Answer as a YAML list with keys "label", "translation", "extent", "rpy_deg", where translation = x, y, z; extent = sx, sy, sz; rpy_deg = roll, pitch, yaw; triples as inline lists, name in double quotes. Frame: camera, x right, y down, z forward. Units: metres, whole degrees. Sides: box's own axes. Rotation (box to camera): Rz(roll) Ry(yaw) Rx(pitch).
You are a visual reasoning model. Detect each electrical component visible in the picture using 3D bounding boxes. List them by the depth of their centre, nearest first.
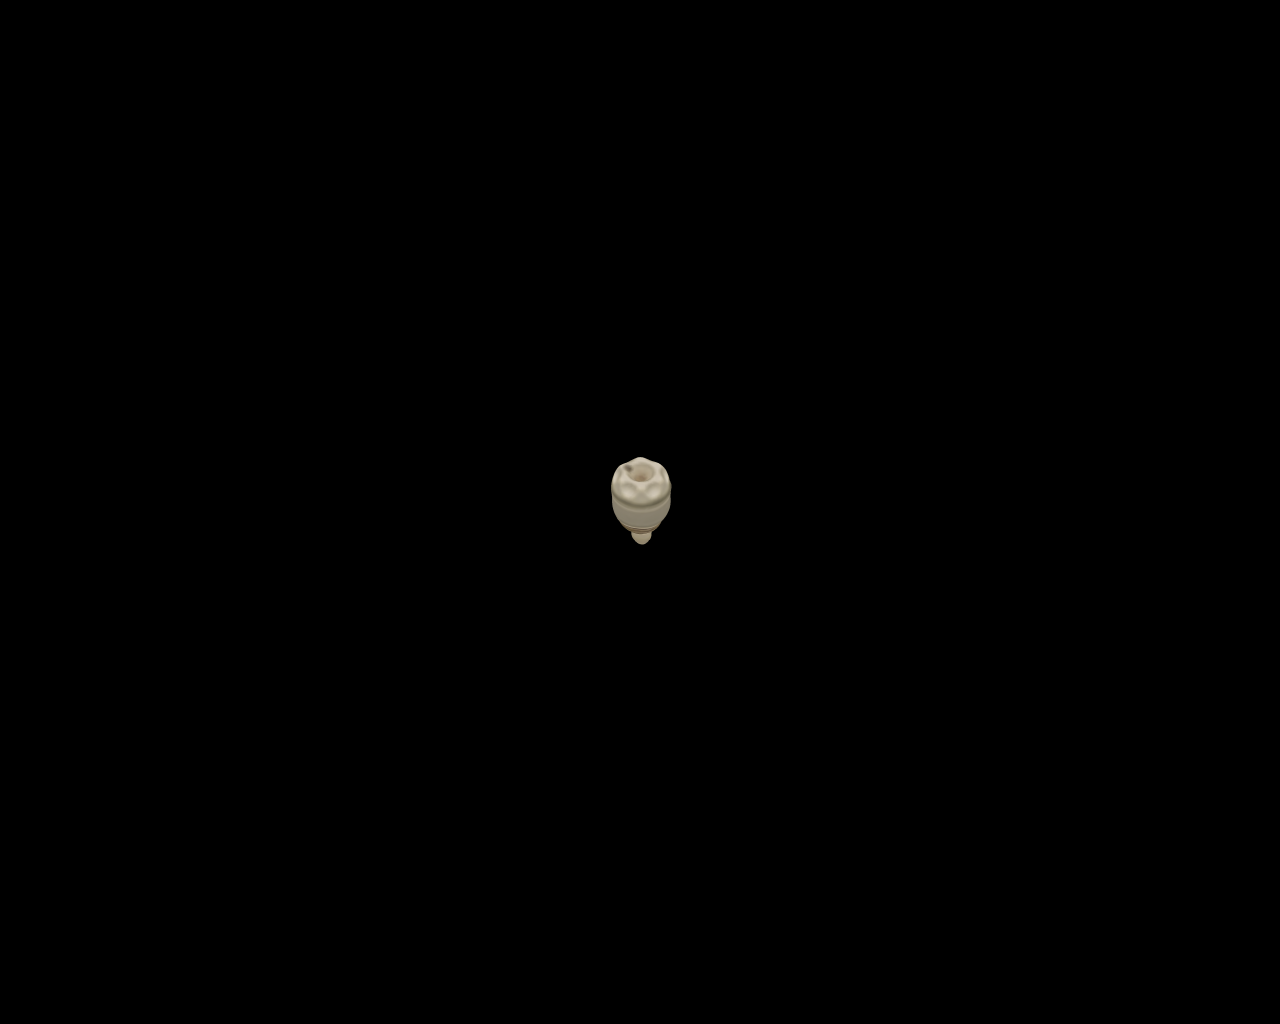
- label: "electrical component"
  translation: [0.001, -0.003, 0.650]
  extent: [0.035, 0.035, 0.061]
  rpy_deg: [0, -44, 0]
